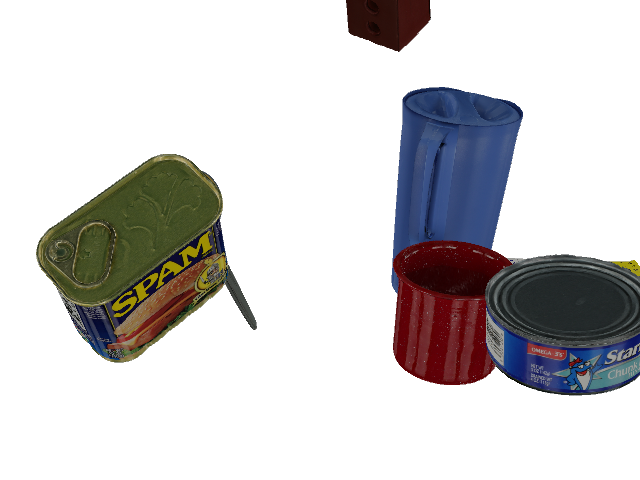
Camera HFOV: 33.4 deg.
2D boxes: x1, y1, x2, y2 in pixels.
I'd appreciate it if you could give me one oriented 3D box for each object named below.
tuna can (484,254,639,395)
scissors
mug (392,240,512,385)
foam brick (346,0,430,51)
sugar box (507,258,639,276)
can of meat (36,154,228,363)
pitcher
[{"bbox_3d":[0.128,0.043,0.550,0.086,0.034,0.086,-3,28,2],"label":"tuna can"},{"bbox_3d":[-0.115,0.001,1.244,0.016,0.201,0.096,-28,15,41],"label":"scissors"},{"bbox_3d":[0.093,0.051,0.823,0.093,0.081,0.117,-11,30,-26],"label":"mug"},{"bbox_3d":[0.055,-0.203,0.865,0.053,0.051,0.078,25,-32,25],"label":"foam brick"},{"bbox_3d":[0.290,0.071,1.269,0.176,0.093,0.048,0,18,-4],"label":"sugar box"},{"bbox_3d":[-0.101,0.013,0.609,0.102,0.057,0.084,-38,-24,-19],"label":"can of meat"},{"bbox_3d":[0.142,-0.043,1.217,0.149,0.243,0.145,-4,27,-20],"label":"pitcher"}]
